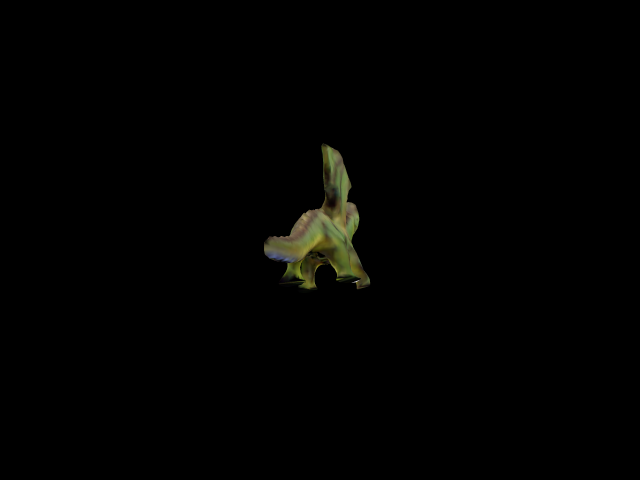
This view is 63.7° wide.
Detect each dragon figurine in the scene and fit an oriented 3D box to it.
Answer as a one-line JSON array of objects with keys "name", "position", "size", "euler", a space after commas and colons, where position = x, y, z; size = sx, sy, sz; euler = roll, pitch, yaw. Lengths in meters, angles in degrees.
[{"name": "dragon figurine", "position": [0.003, -0.043, 0.850], "size": [0.122, 0.246, 0.405], "euler": [-5, -17, 15]}]
